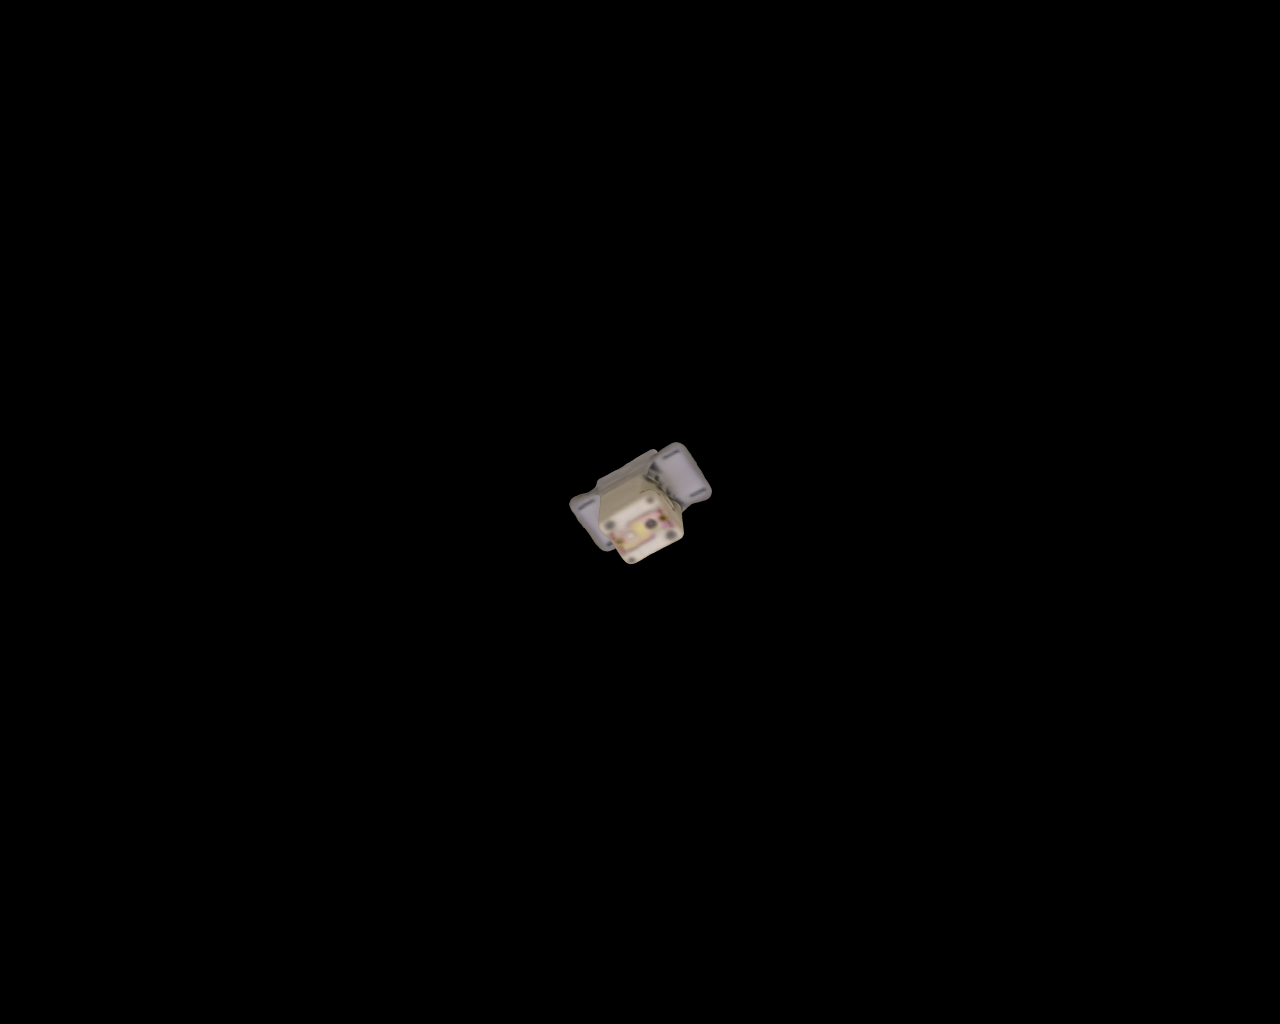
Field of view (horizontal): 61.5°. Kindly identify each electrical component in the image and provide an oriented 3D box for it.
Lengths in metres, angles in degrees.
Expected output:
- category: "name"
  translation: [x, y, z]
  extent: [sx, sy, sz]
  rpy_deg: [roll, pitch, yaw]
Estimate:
- category: "electrical component"
  translation: [0.001, -0.003, 0.650]
  extent: [0.081, 0.042, 0.064]
  rpy_deg: [-30, 23, 14]
